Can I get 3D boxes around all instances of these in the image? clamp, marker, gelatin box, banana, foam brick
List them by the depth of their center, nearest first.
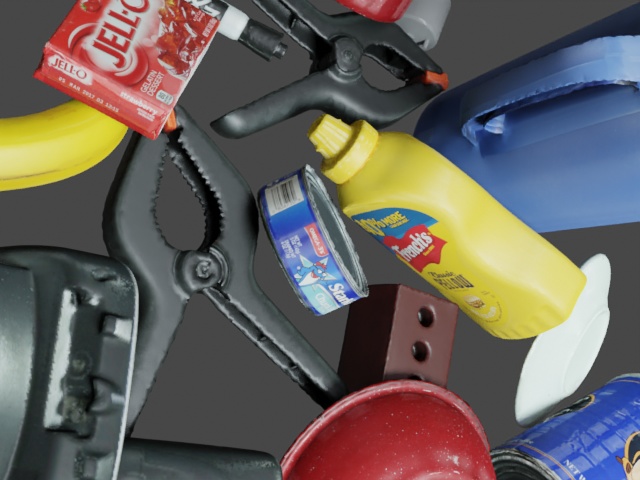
[{"bbox_3d":[-0.173,-0.056,0.556,0.197,0.037,0.070,-17,66,-38],"label":"banana"},{"bbox_3d":[-0.104,-0.106,0.586,0.073,0.030,0.089,29,47,-9],"label":"gelatin box"},{"bbox_3d":[-0.079,0.026,0.603,0.164,0.036,0.210,-18,91,-32],"label":"clamp"},{"bbox_3d":[-0.073,-0.140,0.623,0.121,0.020,0.020,29,66,-8],"label":"marker"},{"bbox_3d":[0.048,0.071,0.674,0.052,0.051,0.078,20,71,-31],"label":"foam brick"},{"bbox_3d":[0.004,-0.123,0.684,0.171,0.039,0.120,-2,88,-32],"label":"clamp"}]

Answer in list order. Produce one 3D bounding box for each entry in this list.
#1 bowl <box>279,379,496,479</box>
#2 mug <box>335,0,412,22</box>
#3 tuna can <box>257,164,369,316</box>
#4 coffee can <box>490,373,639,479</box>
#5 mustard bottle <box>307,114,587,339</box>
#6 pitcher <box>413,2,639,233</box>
[{"bbox_3d":[0.049,0.166,0.623,0.161,0.055,0.162,-8,108,-26],"label":"bowl"},{"bbox_3d":[0.038,-0.197,0.683,0.093,0.082,0.117,30,26,-7],"label":"mug"},{"bbox_3d":[-0.004,0.001,0.630,0.034,0.086,0.086,-25,99,8],"label":"tuna can"},{"bbox_3d":[0.185,0.162,0.722,0.140,0.103,0.103,-20,94,-35],"label":"coffee can"},{"bbox_3d":[0.069,-0.013,0.664,0.191,0.096,0.058,38,71,-17],"label":"mustard bottle"},{"bbox_3d":[0.160,-0.070,0.656,0.149,0.243,0.144,52,58,-17],"label":"pitcher"}]
